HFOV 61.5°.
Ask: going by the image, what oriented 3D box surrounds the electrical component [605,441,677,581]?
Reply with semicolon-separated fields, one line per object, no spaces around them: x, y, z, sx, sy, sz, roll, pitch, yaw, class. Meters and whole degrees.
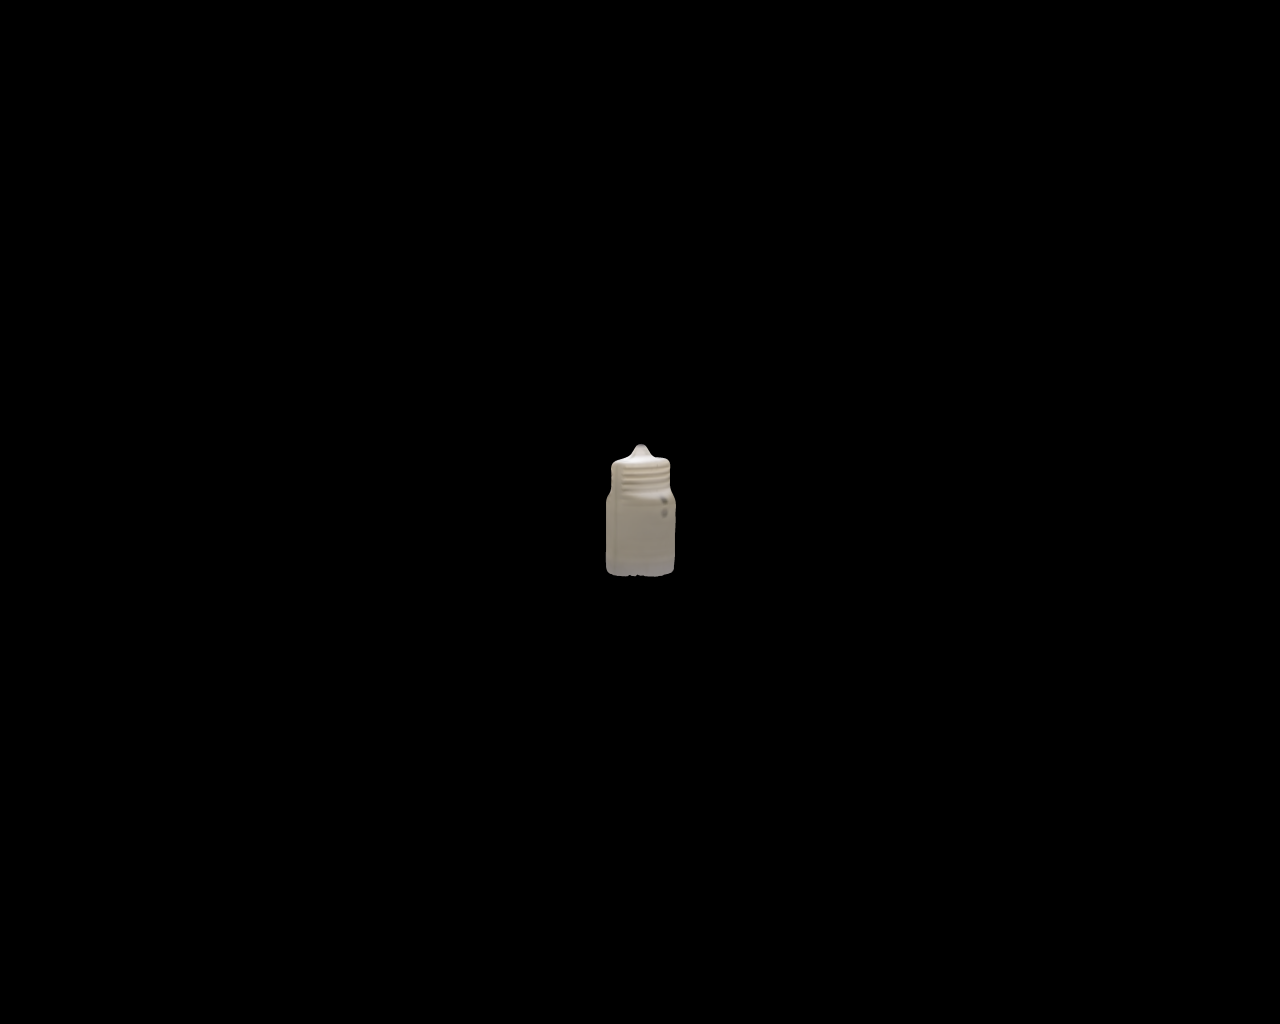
0.001;-0.003;0.650;0.043;0.080;0.043;0;9;0;electrical component
